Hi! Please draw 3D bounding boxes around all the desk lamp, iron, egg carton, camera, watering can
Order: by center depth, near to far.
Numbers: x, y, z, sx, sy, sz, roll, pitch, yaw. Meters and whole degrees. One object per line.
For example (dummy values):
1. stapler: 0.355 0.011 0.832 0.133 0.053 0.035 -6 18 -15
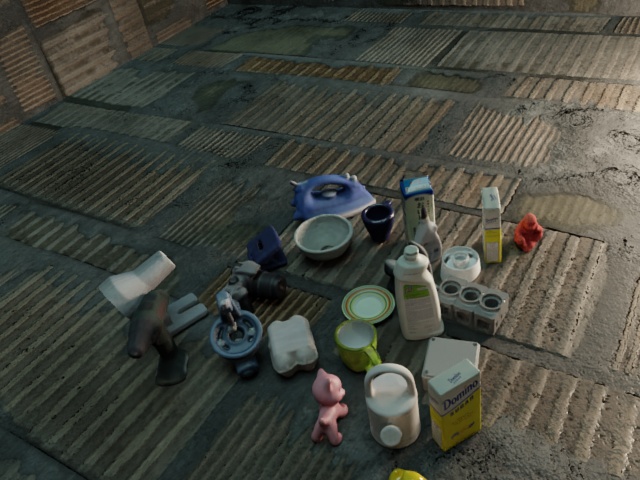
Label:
1. watering can: 0.139 0.310 1.091 0.101 0.194 0.172 -17 39 -7
2. egg carton: -0.066 0.243 1.325 0.107 0.069 0.150 -16 39 -5
3. desk lamp: -0.414 0.140 1.424 0.204 0.214 0.117 -32 43 -23
4. camera: -0.166 0.118 1.478 0.136 0.101 0.143 8 43 23
5. iron: 0.034 -0.141 1.712 0.258 0.142 0.118 -13 39 -1

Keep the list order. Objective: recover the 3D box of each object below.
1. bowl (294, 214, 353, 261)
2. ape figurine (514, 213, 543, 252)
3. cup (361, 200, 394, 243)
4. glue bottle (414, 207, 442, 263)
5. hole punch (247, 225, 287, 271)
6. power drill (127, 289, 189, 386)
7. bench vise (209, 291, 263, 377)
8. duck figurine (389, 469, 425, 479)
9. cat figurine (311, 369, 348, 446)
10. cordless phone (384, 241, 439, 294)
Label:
1. bowl: 0.015 0.006 1.590 0.167 0.075 0.167 -7 39 6
2. ape figurine: 0.539 -0.027 1.483 0.078 0.092 0.076 -11 39 1
3. cup: 0.171 -0.049 1.601 0.091 0.095 0.118 15 46 30
4. glue bottle: 0.272 -0.013 1.469 0.078 0.173 0.037 -21 39 -10
5. hole punch: -0.154 0.027 1.594 0.101 0.091 0.108 -21 39 -11
6. power drill: -0.369 0.232 1.305 0.075 0.209 0.229 -11 39 1
7. bench vise: -0.215 0.184 1.314 0.122 0.220 0.206 -31 42 -22
8. duck figurine: 0.163 0.440 1.013 0.078 0.086 0.104 -30 42 -22
9. cat figurine: 0.014 0.330 1.160 0.067 0.118 0.128 -1 40 14
10. cordless phone: 0.219 0.059 1.384 0.094 0.185 0.147 -33 43 -24
